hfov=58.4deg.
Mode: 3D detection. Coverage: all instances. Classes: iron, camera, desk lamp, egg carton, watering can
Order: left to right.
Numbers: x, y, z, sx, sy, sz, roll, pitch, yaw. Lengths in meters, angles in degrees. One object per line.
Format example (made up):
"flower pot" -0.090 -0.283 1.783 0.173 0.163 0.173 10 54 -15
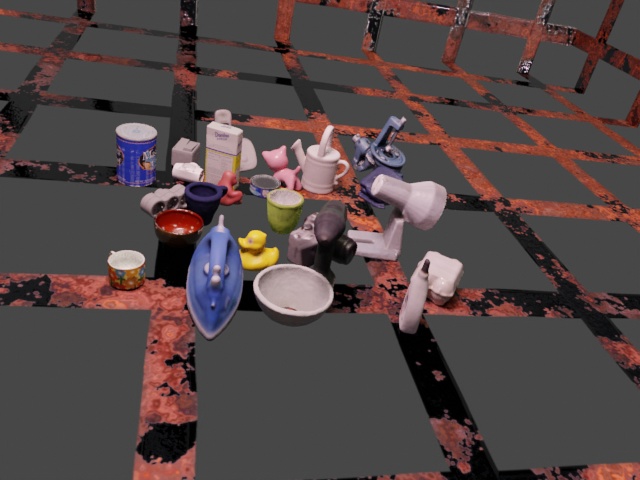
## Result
"iron" -0.209 0.066 1.162 0.119 0.141 0.258 5 33 -11
"watering can" 0.001 -0.241 1.668 0.173 0.194 0.101 7 32 -9
"camera" 0.013 0.005 1.374 0.136 0.101 0.143 25 34 20
"desk lamp" 0.190 -0.058 1.427 0.203 0.213 0.118 6 32 -10
"egg carton" 0.279 0.088 1.365 0.107 0.069 0.150 22 33 15

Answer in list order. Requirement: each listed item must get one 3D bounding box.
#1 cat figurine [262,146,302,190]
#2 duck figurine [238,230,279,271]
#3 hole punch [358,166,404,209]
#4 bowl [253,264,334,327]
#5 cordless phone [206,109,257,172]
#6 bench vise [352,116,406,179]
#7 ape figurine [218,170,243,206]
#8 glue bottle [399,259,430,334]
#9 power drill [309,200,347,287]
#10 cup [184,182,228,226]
"cat figurine" -0.108 -0.211 1.656 0.127 0.118 0.067 28 35 24
"duck figurine" -0.143 0.019 1.312 0.105 0.086 0.077 2 33 -16
"hole punch" 0.180 -0.157 1.695 0.101 0.091 0.108 -20 44 -41
"bowl" -0.059 0.126 1.184 0.167 0.075 0.167 9 32 -5
"cordless phone" -0.252 -0.289 1.664 0.148 0.185 0.093 -14 40 -36
"bench vise" 0.185 -0.298 1.796 0.207 0.220 0.122 23 34 17
"ape figurine" -0.243 -0.141 1.524 0.076 0.092 0.077 -7 37 -28
"glue bottle" 0.204 0.111 1.204 0.037 0.173 0.078 11 32 -2
"power drill" 0.012 0.018 1.252 0.075 0.208 0.229 13 32 2
"cup" -0.282 -0.088 1.424 0.091 0.095 0.118 35 38 32
